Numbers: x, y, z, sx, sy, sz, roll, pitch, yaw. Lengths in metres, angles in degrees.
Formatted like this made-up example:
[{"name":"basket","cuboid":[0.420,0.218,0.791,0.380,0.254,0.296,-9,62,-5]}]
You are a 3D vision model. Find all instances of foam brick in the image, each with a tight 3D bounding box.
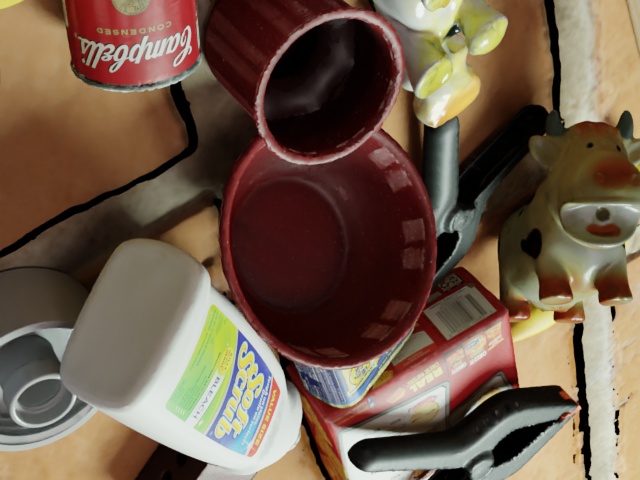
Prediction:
[{"name":"foam brick","cuboid":[-0.095,0.179,0.786,0.051,0.053,0.078,21,108,-44]}]

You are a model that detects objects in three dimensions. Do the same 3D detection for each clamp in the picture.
[{"name":"clamp","cuboid":[0.101,-0.030,0.771,0.120,0.039,0.172,-9,134,-33]},{"name":"clamp","cuboid":[0.112,0.178,0.841,0.209,0.036,0.164,-21,136,-22]}]

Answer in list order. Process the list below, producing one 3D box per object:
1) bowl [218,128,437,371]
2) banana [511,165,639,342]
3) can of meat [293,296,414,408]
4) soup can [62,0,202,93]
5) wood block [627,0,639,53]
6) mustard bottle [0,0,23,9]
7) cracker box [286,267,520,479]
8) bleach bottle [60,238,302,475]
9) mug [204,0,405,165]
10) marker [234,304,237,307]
[{"name":"bowl","cuboid":[-0.004,0.001,0.673,0.161,0.055,0.162,4,83,-33]},{"name":"banana","cuboid":[0.219,0.006,0.889,0.069,0.037,0.198,14,114,-24]},{"name":"can of meat","cuboid":[0.020,0.056,0.753,0.102,0.058,0.084,-48,144,-24]},{"name":"soup can","cuboid":[-0.095,-0.133,0.522,0.068,0.069,0.102,-19,132,-23]},{"name":"wood block","cuboid":[0.305,-0.132,0.798,0.091,0.090,0.206,-39,138,-3]},{"name":"mustard bottle","cuboid":[-0.188,-0.114,0.418,0.191,0.058,0.096,-41,148,-40]},{"name":"cracker box","cuboid":[0.078,0.142,0.869,0.164,0.072,0.213,-30,137,-11]},{"name":"bleach bottle","cuboid":[-0.065,0.091,0.692,0.102,0.068,0.250,-65,153,-12]},{"name":"mug","cuboid":[-0.006,-0.097,0.605,0.093,0.082,0.117,-50,136,9]},{"name":"marker","cuboid":[-0.075,0.060,0.728,0.121,0.020,0.020,-20,133,-22]}]
